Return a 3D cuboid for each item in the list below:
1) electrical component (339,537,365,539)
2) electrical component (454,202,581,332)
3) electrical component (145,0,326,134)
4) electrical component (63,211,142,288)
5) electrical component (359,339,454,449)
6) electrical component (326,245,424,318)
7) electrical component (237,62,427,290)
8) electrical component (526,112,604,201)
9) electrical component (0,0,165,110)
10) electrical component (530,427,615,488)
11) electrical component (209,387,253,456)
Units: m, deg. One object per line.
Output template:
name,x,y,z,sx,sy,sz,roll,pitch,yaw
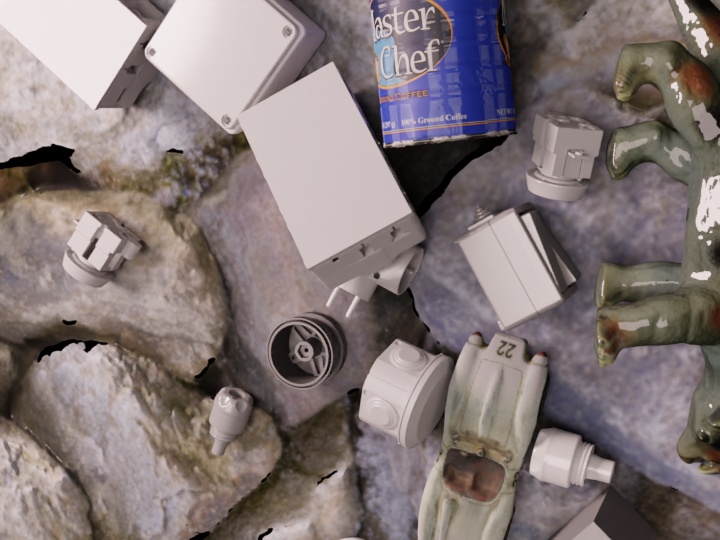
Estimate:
electrical component,-0.012,0.264,0.922,0.078,0.057,0.058,0,98,22
electrical component,0.121,-0.011,0.825,0.061,0.062,0.096,-29,87,23
electrical component,-0.104,-0.187,0.891,0.109,0.056,0.108,42,110,11
electrical component,-0.238,-0.018,0.977,0.066,0.048,0.055,38,102,12
electrical component,0.039,0.099,0.866,0.051,0.080,0.080,24,106,22
electrical component,0.000,0.000,0.879,0.077,0.044,0.079,28,89,16
electrical component,-0.022,-0.072,0.843,0.089,0.061,0.150,-28,65,5
electrical component,0.152,-0.084,0.807,0.048,0.066,0.055,3,111,-14
electrical component,-0.243,-0.221,0.938,0.150,0.062,0.089,42,110,11
electrical component,0.167,0.150,0.842,0.062,0.043,0.043,14,103,19
electrical component,-0.118,0.137,0.958,0.035,0.035,0.061,25,108,17
